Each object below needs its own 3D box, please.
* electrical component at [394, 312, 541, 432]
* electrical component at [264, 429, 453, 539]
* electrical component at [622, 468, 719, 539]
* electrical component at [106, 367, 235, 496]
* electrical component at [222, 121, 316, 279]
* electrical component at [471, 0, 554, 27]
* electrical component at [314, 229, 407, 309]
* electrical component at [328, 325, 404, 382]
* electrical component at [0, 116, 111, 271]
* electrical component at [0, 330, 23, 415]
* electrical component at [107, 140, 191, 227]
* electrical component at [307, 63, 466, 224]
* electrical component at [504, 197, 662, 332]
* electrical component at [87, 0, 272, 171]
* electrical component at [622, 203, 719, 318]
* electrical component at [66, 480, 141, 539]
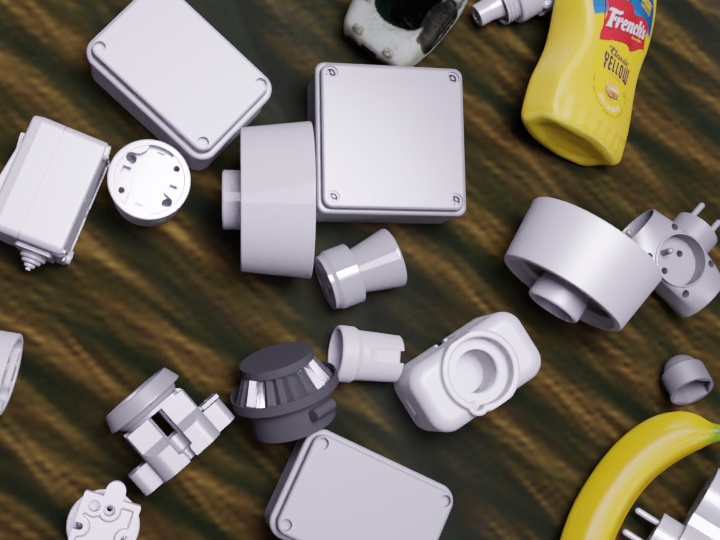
[{"bbox_3d":[0.078,0.073,0.774,0.095,0.059,0.053,-32,90,-14],"label":"electrical component"},{"bbox_3d":[-0.001,0.166,0.746,0.113,0.057,0.078,26,78,-8],"label":"electrical component"},{"bbox_3d":[0.232,0.205,0.796,0.074,0.052,0.138,31,77,16],"label":"electrical component"},{"bbox_3d":[-0.133,0.104,0.726,0.078,0.058,0.057,-41,95,-14],"label":"electrical component"},{"bbox_3d":[-0.064,-0.048,0.737,0.060,0.108,0.108,0,83,-7],"label":"electrical component"},{"bbox_3d":[0.116,-0.209,0.828,0.062,0.048,0.048,-30,90,-8],"label":"electrical component"},{"bbox_3d":[0.000,0.000,0.774,0.055,0.045,0.045,-21,88,-14],"label":"electrical component"},{"bbox_3d":[0.004,0.062,0.771,0.046,0.040,0.040,7,81,-17],"label":"electrical component"},{"bbox_3d":[-0.214,-0.048,0.724,0.061,0.062,0.096,22,79,-9],"label":"electrical component"},{"bbox_3d":[-0.253,0.064,0.706,0.047,0.055,0.055,14,80,-7],"label":"electrical component"},{"bbox_3d":[-0.147,-0.058,0.748,0.055,0.047,0.055,2,82,-12],"label":"electrical component"},{"bbox_3d":[0.018,-0.090,0.783,0.109,0.056,0.108,1,83,-12],"label":"electrical component"},{"bbox_3d":[0.155,0.003,0.778,0.108,0.108,0.060,35,83,-6],"label":"electrical component"},{"bbox_3d":[-0.127,-0.135,0.757,0.113,0.057,0.078,43,76,-4],"label":"electrical component"},{"bbox_3d":[0.249,-0.018,0.831,0.077,0.044,0.079,45,76,-4],"label":"electrical component"},{"bbox_3d":[-0.170,0.170,0.709,0.048,0.055,0.066,19,79,-9],"label":"electrical component"}]
